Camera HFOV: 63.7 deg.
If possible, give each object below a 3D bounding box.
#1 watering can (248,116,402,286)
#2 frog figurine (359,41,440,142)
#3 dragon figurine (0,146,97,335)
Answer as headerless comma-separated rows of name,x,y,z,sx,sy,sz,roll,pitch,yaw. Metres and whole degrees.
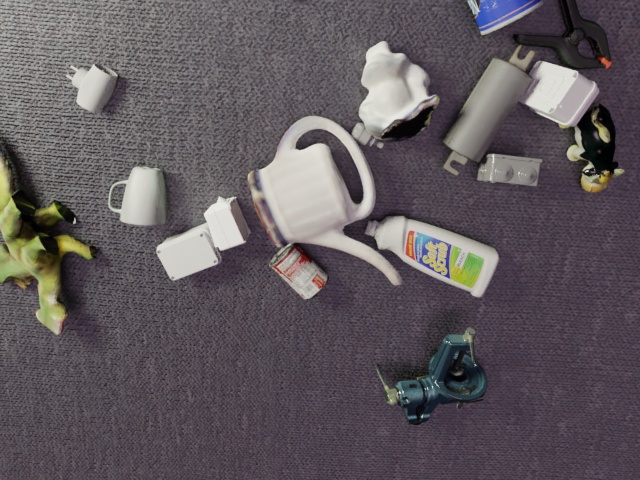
watering can,0.003,-0.047,0.944,0.223,0.104,0.347,-21,93,9
frog figurine,0.123,-0.256,0.901,0.136,0.122,0.162,-39,66,22
dragon figurine,-0.605,0.002,1.014,0.240,0.124,0.409,-31,95,21
